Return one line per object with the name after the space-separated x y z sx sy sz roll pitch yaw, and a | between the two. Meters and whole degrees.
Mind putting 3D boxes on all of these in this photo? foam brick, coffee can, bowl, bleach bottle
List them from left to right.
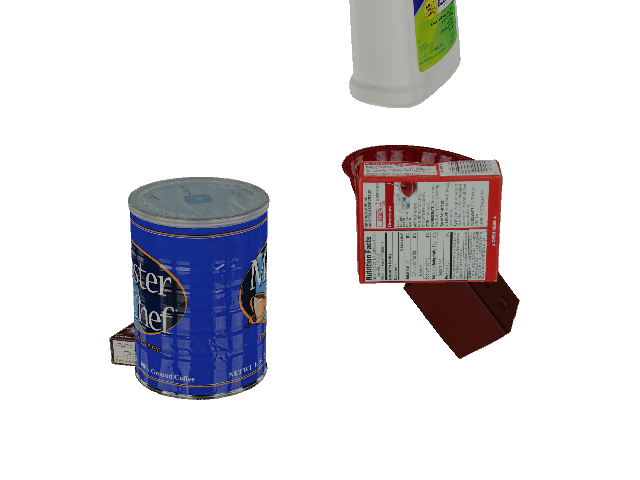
-0.090 0.033 0.801 0.103 0.140 0.103 1 20 -1 | coffee can
0.056 -0.232 0.792 0.068 0.251 0.102 14 39 31 | bleach bottle
0.100 -0.046 1.089 0.162 0.055 0.162 4 24 -2 | bowl
0.113 0.043 0.848 0.051 0.078 0.053 -32 12 30 | foam brick

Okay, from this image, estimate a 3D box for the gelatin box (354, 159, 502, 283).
0.066 -0.012 0.663 0.089 0.073 0.030 -1 26 4 | gelatin box

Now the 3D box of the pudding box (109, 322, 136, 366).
-0.186 0.125 1.296 0.114 0.039 0.090 2 13 17 | pudding box
